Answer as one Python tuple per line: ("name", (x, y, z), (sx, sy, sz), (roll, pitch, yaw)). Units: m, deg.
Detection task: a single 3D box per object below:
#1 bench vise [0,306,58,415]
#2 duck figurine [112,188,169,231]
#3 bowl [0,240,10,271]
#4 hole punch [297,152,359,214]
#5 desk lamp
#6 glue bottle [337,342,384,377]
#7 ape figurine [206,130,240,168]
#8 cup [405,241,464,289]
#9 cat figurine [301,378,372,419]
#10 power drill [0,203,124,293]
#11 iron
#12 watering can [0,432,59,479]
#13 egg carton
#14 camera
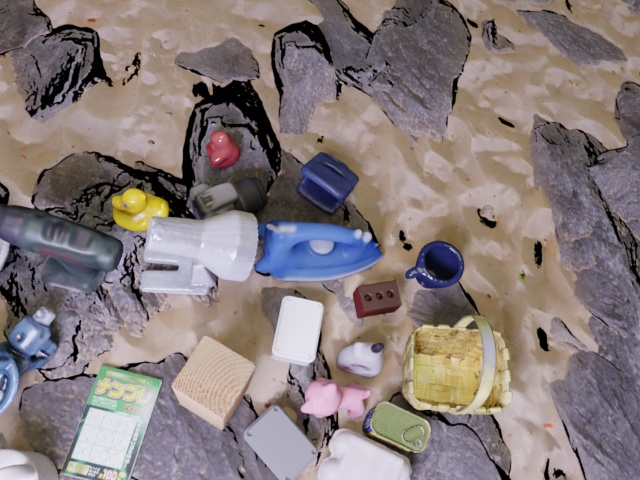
("bench vise", (-0.504, 0.177, 0.866), (0.121, 0.219, 0.207), (19, 66, -2))
("duck figurine", (-0.337, -0.065, 1.070), (0.105, 0.086, 0.077), (-3, 68, -11))
("bowl", (-0.617, 0.025, 0.988), (0.167, 0.074, 0.167), (4, 67, -9))
("hole punch", (0.017, -0.127, 1.157), (0.108, 0.091, 0.101), (35, 66, 5))
("desk lamp", (-0.213, 0.023, 0.987), (0.203, 0.213, 0.118), (2, 67, -9))
("glue bottle", (0.081, 0.200, 0.988), (0.078, 0.173, 0.037), (14, 66, -4))
("ape figurine", (-0.198, -0.188, 1.143), (0.076, 0.092, 0.078), (21, 66, -1))
("cup", (0.210, 0.063, 1.111), (0.118, 0.095, 0.091), (-17, 72, -16))
("cat figurine", (0.026, 0.269, 0.980), (0.128, 0.117, 0.067), (0, 68, -10))
("power drill", (-0.439, 0.016, 0.951), (0.229, 0.208, 0.075), (13, 66, -4))
("iron", (0.010, 0.004, 1.074), (0.258, 0.141, 0.118), (1, 68, -10))
("watering can", (-0.445, 0.358, 0.816), (0.172, 0.194, 0.101), (43, 67, 9))
("egg carton", (0.075, 0.392, 0.964), (0.150, 0.069, 0.107), (25, 66, 1))
("camera", (-0.163, -0.060, 1.091), (0.137, 0.100, 0.143), (-26, 74, -19))
